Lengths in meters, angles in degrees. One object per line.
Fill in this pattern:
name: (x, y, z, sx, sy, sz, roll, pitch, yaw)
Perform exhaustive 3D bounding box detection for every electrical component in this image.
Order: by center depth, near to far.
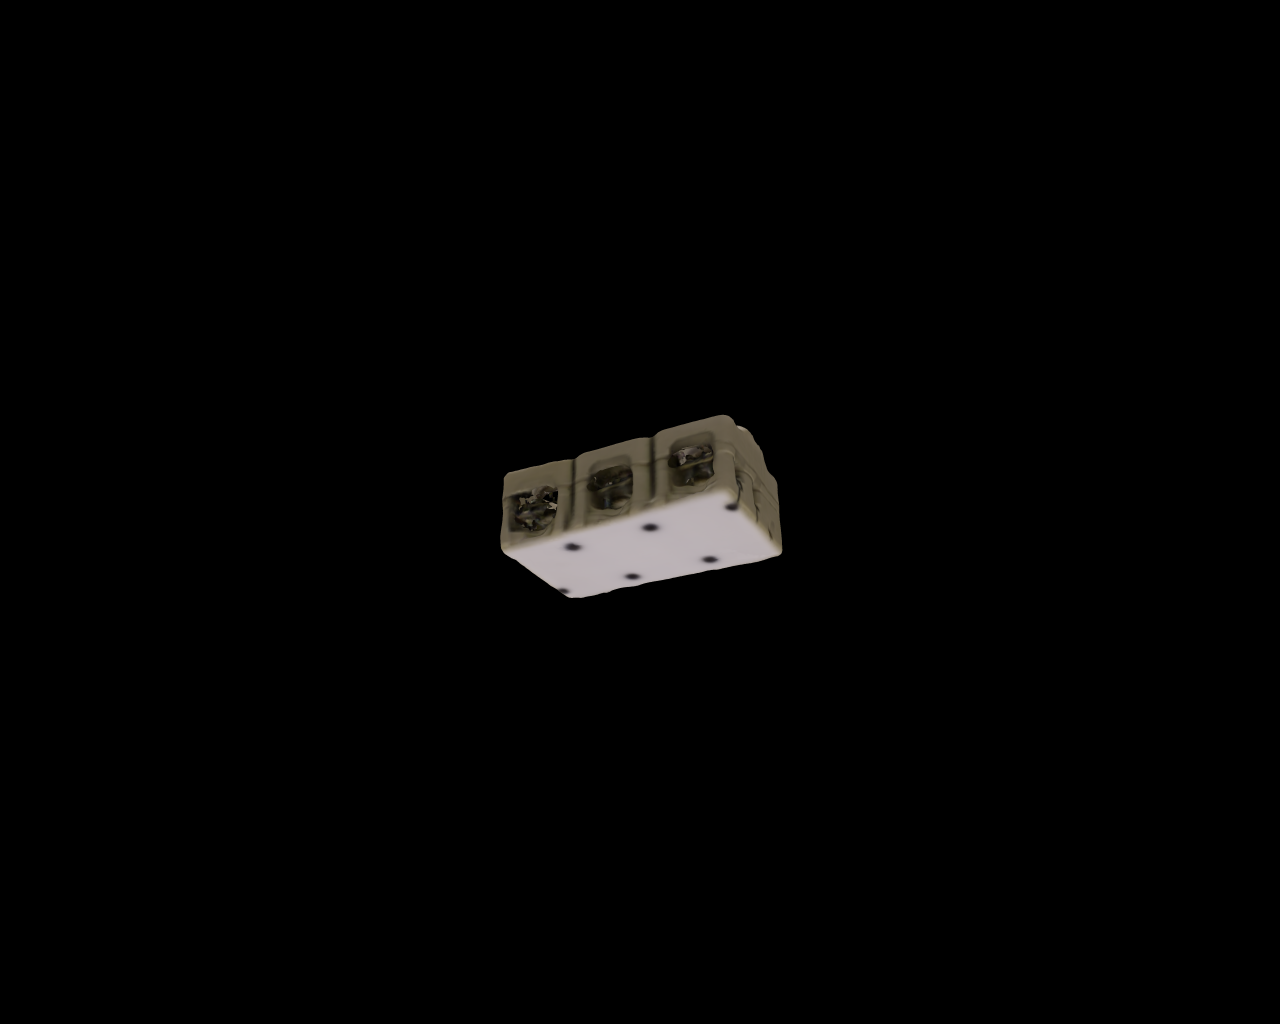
electrical component: (0.001, -0.003, 0.650, 0.150, 0.062, 0.089, -13, -32, 22)
